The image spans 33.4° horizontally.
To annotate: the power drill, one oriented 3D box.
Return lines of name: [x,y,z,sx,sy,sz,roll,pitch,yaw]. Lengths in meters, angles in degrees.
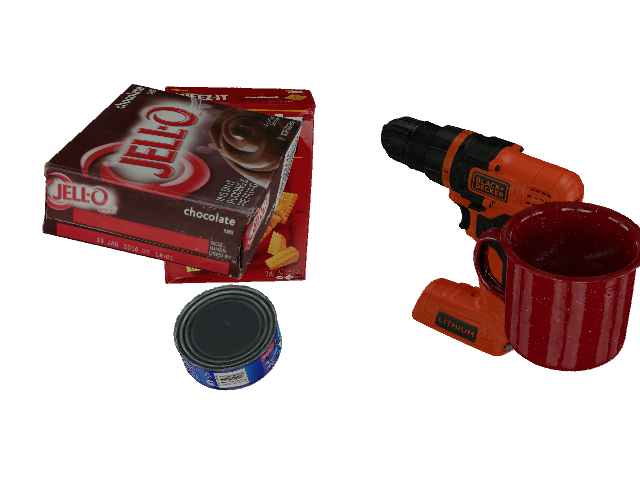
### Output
power drill: [0.126,-0.005,0.922,0.185,0.188,0.057,25,40,31]

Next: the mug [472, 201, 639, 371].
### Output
mug: [0.154,0.029,0.714,0.117,0.081,0.093,19,40,30]

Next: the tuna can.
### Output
tuna can: [-0.075,0.080,0.877,0.086,0.086,0.034,0,-41,10]

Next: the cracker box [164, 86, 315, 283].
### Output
cracker box: [-0.093,-0.059,1.195,0.164,0.214,0.072,0,23,-9]

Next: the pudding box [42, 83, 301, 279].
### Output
pudding box: [-0.064,-0.031,0.489,0.090,0.039,0.113,14,26,4]
